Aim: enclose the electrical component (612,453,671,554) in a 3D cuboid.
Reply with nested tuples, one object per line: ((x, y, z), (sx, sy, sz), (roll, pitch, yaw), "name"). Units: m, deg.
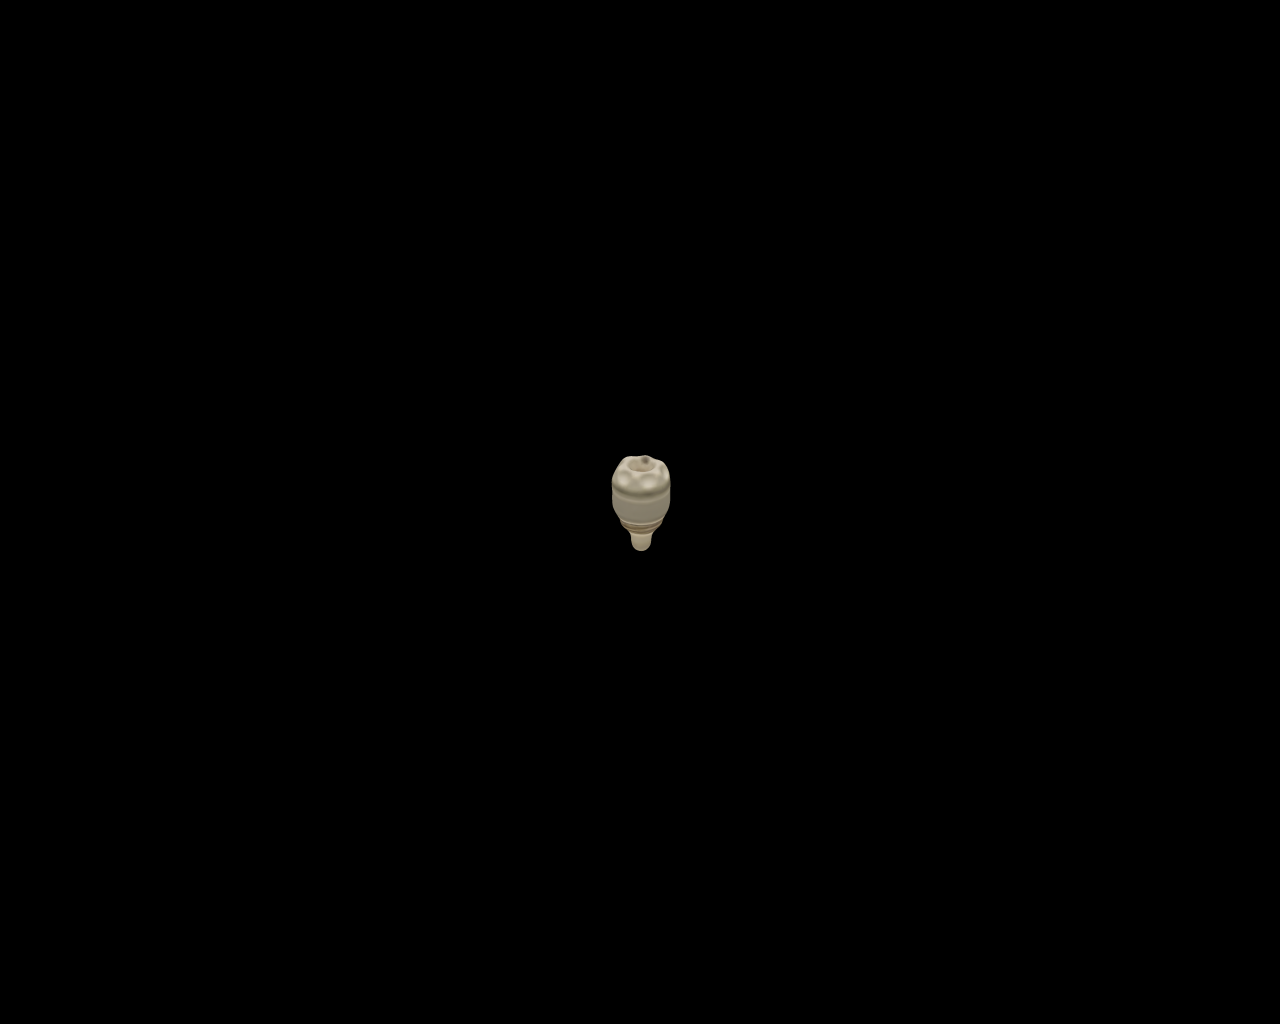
((0.001, -0.003, 0.650), (0.035, 0.061, 0.035), (0, 32, 0), "electrical component")
